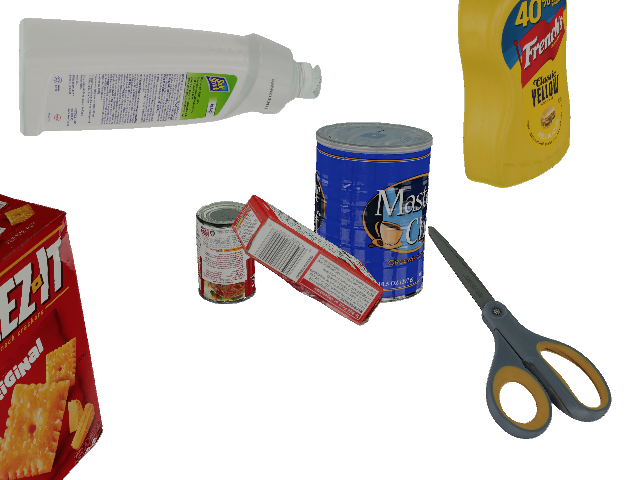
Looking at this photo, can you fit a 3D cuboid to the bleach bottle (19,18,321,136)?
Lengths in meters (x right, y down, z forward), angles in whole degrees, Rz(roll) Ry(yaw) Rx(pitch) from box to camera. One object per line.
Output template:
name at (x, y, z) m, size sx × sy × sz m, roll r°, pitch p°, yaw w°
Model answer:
bleach bottle at (-0.125, -0.134, 0.905) m, size 0.250 × 0.068 × 0.103 m, roll 0°, pitch -32°, yaw -15°

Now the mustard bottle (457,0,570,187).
mustard bottle at (0.134, -0.140, 0.737) m, size 0.058 × 0.191 × 0.096 m, roll 20°, pitch 39°, yaw 41°

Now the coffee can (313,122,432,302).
coffee can at (0.045, -0.027, 0.956) m, size 0.103 × 0.140 × 0.103 m, roll 2°, pitch 18°, yaw -1°

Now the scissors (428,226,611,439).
scissors at (0.123, 0.071, 0.793) m, size 0.096 × 0.016 × 0.202 m, roll -34°, pitch 60°, yaw -28°

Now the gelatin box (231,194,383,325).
gelatin box at (-0.009, 0.012, 0.666) m, size 0.089 × 0.030 × 0.073 m, roll 33°, pitch 5°, yaw -16°

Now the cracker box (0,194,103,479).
cracker box at (-0.235, 0.101, 0.759) m, size 0.072 × 0.214 × 0.164 m, roll 12°, pitch 35°, yaw 20°

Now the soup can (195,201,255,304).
soup can at (-0.110, 0.013, 1.241) m, size 0.068 × 0.102 × 0.068 m, roll 0°, pitch 25°, yaw 0°
